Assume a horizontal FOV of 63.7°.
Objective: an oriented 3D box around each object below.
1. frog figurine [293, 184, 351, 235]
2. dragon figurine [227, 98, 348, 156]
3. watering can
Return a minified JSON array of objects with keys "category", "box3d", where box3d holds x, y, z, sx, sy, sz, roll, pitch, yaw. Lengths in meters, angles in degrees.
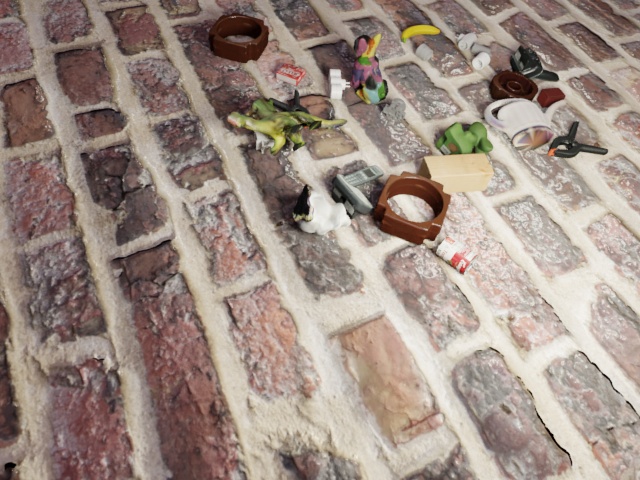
[{"category":"frog figurine","box3d":[0.005,-0.075,1.498,0.158,0.121,0.140,19,34,-38]},{"category":"dragon figurine","box3d":[-0.122,-0.403,1.677,0.415,0.119,0.246,-24,59,-41]},{"category":"watering can","box3d":[0.757,-0.424,1.822,0.348,0.101,0.229,-6,55,-11]}]
